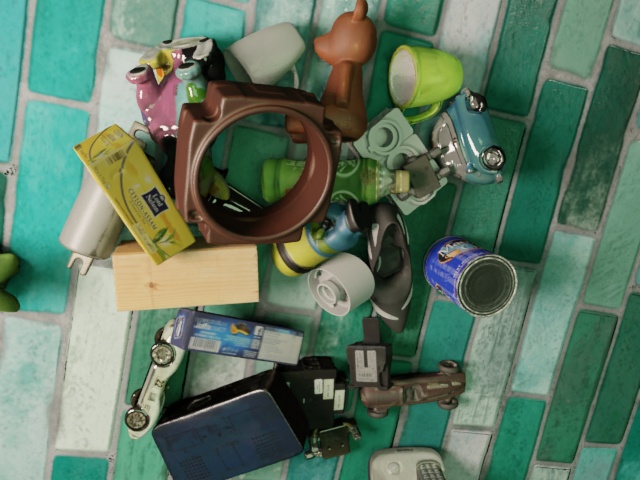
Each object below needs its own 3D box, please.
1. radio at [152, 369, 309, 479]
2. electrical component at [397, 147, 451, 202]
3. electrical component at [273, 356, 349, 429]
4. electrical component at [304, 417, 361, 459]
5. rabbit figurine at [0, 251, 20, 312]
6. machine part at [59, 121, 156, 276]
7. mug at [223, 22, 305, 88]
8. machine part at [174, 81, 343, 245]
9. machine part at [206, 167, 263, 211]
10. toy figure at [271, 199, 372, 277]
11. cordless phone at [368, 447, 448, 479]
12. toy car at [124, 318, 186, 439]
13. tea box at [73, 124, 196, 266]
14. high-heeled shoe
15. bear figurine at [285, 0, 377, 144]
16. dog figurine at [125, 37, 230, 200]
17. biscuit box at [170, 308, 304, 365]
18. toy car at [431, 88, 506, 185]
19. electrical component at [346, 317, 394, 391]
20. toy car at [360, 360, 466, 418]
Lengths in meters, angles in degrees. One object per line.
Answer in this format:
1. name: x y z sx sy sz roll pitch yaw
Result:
1. radio: -0.146 0.307 0.872 0.230 0.073 0.131 -23 100 11
2. electrical component: 0.155 -0.101 0.836 0.094 0.021 0.063 -31 105 -3
3. electrical component: -0.017 0.264 0.928 0.134 0.058 0.114 3 104 -12
4. electrical component: 0.022 0.355 0.962 0.102 0.045 0.078 -5 102 -10
5. rabbit figurine: -0.496 0.069 0.733 0.159 0.170 0.121 1 102 -10
6. machine part: -0.314 -0.061 0.790 0.079 0.079 0.243 25 97 -15
7. mug: -0.069 -0.263 0.794 0.107 0.081 0.109 -41 101 -10
8. machine part: -0.081 -0.096 0.700 0.201 0.087 0.201 -1 120 -25
9. machine part: -0.140 -0.059 0.842 0.139 0.039 0.084 33 89 -6
10. toy figure: -0.004 -0.003 0.819 0.082 0.180 0.089 34 50 -36
11. cordless phone: 0.169 0.452 0.940 0.147 0.184 0.088 3 106 -12
12. toy car: -0.261 0.222 0.862 0.056 0.073 0.201 21 97 -14
13. tea box: -0.247 -0.060 0.723 0.068 0.098 0.169 -36 130 -16
14. high-heeled shoe: 0.122 0.055 0.865 0.086 0.145 0.248 -19 103 -6
15. bear figurine: 0.018 -0.246 0.796 0.132 0.120 0.195 1 93 3
16. dog figurine: -0.186 -0.160 0.775 0.109 0.192 0.218 -1 127 8
17. biscuit box: -0.127 0.152 0.843 0.202 0.063 0.059 17 81 -32
18. toy car: 0.232 -0.155 0.867 0.103 0.109 0.161 -21 96 12
19. electrical component: 0.087 0.194 0.919 0.075 0.047 0.119 0 88 23
20. toy car: 0.172 0.270 0.971 0.202 0.053 0.089 -2 99 -9
